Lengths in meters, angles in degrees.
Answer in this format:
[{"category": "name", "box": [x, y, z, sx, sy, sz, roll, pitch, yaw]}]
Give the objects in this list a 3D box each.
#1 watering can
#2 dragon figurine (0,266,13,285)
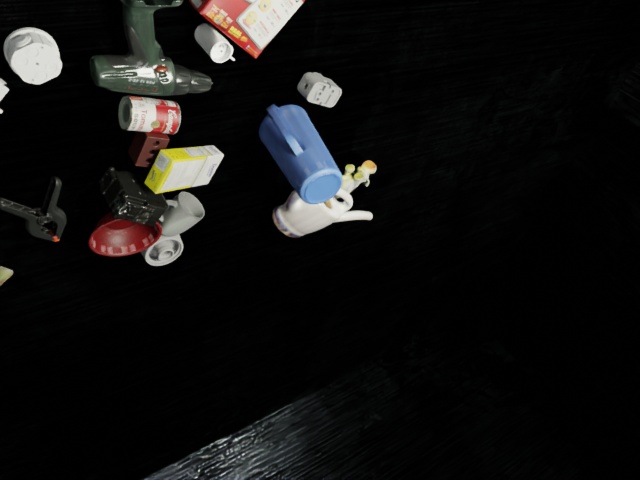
[{"category": "watering can", "box": [0.005, -0.076, 1.509, 0.222, 0.106, 0.344, -25, 154, 23]}, {"category": "dragon figurine", "box": [-0.725, 0.027, 0.834, 0.121, 0.247, 0.408, -45, 150, 21]}]
